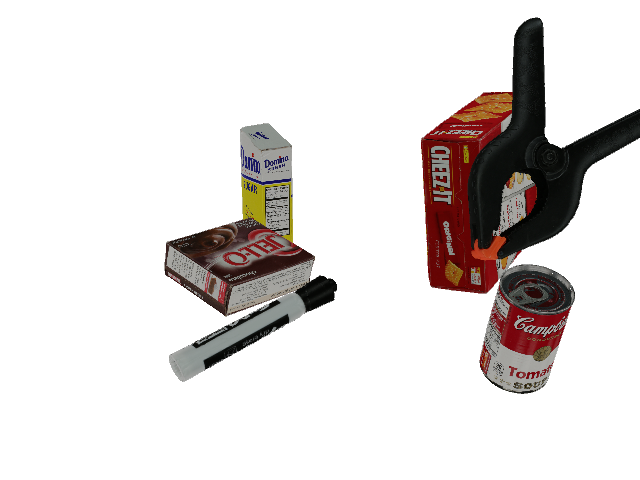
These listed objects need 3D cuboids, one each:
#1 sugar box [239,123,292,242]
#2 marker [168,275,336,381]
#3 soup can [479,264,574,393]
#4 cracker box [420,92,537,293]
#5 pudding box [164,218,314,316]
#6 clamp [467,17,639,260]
[{"bbox_3d":[-0.066,-0.045,1.303,0.048,0.176,0.093,-11,26,-17],"label":"sugar box"},{"bbox_3d":[-0.040,0.054,0.681,0.121,0.020,0.020,-27,12,-24],"label":"marker"},{"bbox_3d":[0.189,0.082,0.985,0.068,0.102,0.068,5,36,-4],"label":"soup can"},{"bbox_3d":[0.176,-0.059,1.151,0.072,0.164,0.213,4,21,26],"label":"cracker box"},{"bbox_3d":[-0.075,0.023,0.996,0.090,0.039,0.113,30,34,34],"label":"pudding box"},{"bbox_3d":[0.165,-0.057,0.743,0.120,0.171,0.039,23,-2,1],"label":"clamp"}]
